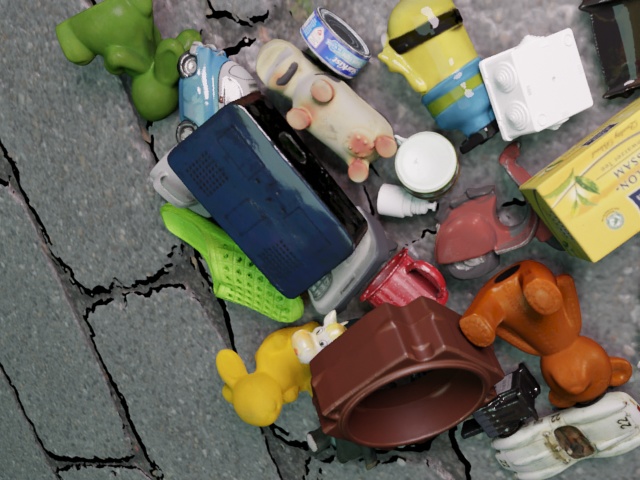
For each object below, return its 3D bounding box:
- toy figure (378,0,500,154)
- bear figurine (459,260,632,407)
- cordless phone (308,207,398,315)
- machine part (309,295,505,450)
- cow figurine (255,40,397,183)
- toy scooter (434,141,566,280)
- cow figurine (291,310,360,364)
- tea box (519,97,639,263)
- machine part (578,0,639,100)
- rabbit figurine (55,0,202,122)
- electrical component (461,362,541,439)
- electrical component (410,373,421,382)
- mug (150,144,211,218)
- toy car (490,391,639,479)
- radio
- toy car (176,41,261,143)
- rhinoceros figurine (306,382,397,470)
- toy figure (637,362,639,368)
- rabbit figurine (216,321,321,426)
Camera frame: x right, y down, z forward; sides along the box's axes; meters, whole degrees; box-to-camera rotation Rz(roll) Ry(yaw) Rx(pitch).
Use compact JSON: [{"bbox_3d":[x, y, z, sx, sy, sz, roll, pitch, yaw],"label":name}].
[{"bbox_3d":[0.143,-0.188,0.596,0.089,0.082,0.180,-36,90,35],"label":"toy figure"},{"bbox_3d":[0.269,0.125,0.628,0.120,0.132,0.196,-33,91,30],"label":"bear figurine"},{"bbox_3d":[-0.001,-0.003,0.735,0.184,0.089,0.146,42,121,10],"label":"cordless phone"},{"bbox_3d":[0.105,0.173,0.662,0.201,0.087,0.201,30,117,-36],"label":"machine part"},{"bbox_3d":[0.006,-0.169,0.655,0.195,0.127,0.085,38,115,-10],"label":"cow figurine"},{"bbox_3d":[0.208,-0.035,0.628,0.184,0.075,0.135,-20,99,27],"label":"toy scooter"},{"bbox_3d":[0.042,0.138,0.725,0.098,0.167,0.068,-39,57,24],"label":"cow figurine"},{"bbox_3d":[0.304,-0.067,0.540,0.169,0.068,0.098,-40,91,6],"label":"tea box"},{"bbox_3d":[0.305,-0.212,0.537,0.084,0.039,0.138,-5,105,21],"label":"machine part"},{"bbox_3d":[-0.242,-0.254,0.751,0.159,0.121,0.170,-13,121,21],"label":"rabbit figurine"},{"bbox_3d":[0.231,0.220,0.717,0.119,0.075,0.047,-34,94,34],"label":"electrical component"},{"bbox_3d":[0.148,0.163,0.762,0.063,0.021,0.093,-1,108,25],"label":"electrical component"},{"bbox_3d":[-0.184,-0.082,0.779,0.107,0.109,0.081,42,120,-11],"label":"mug"},{"bbox_3d":[0.318,0.257,0.698,0.202,0.056,0.073,-38,91,31],"label":"toy car"},{"bbox_3d":[-0.058,-0.053,0.641,0.131,0.073,0.229,-36,100,29],"label":"radio"},{"bbox_3d":[-0.128,-0.178,0.719,0.103,0.109,0.161,7,104,10],"label":"toy car"},{"bbox_3d":[0.056,0.285,0.822,0.112,0.073,0.190,48,121,0],"label":"rhinoceros figurine"},{"bbox_3d":[0.396,0.092,0.599,0.058,0.064,0.154,-14,112,-10],"label":"toy figure"},{"bbox_3d":[-0.077,0.201,0.795,0.163,0.173,0.121,4,115,19],"label":"rabbit figurine"}]
